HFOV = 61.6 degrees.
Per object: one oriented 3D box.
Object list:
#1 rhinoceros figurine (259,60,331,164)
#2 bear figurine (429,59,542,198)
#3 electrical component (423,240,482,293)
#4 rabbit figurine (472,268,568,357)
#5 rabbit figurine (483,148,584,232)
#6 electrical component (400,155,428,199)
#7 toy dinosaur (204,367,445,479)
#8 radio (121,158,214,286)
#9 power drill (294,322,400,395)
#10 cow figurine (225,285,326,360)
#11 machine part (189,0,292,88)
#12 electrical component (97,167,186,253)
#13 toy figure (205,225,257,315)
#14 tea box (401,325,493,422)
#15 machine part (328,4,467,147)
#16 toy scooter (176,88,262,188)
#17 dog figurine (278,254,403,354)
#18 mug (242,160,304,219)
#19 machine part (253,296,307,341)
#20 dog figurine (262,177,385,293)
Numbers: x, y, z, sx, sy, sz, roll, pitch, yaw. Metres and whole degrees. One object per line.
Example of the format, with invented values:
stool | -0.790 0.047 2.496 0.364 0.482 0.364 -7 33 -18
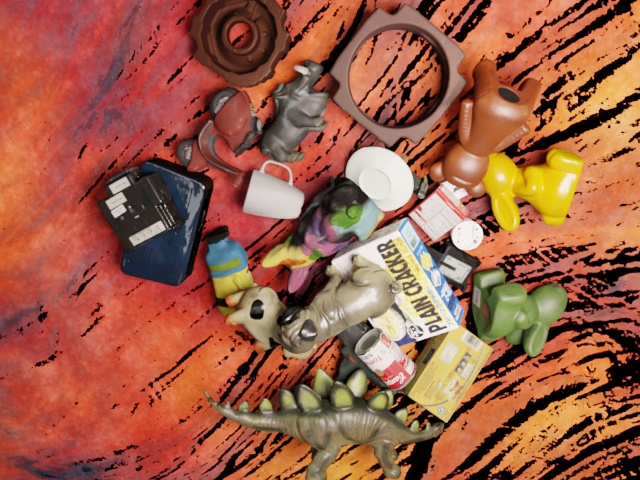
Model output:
rhinoceros figurine | -0.042 -0.228 0.972 0.112 0.073 0.190 32 106 7
bear figurine | 0.272 -0.177 0.903 0.120 0.132 0.195 21 141 1
electrical component | 0.238 0.043 1.025 0.119 0.048 0.074 24 105 -1
rabbit figurine | 0.386 0.135 1.005 0.170 0.121 0.159 -4 101 -10
rabbit figurine | 0.362 -0.100 0.962 0.173 0.122 0.162 19 115 14
electrical component | 0.151 -0.110 0.995 0.078 0.045 0.102 -43 97 12
toy dinosaur | 0.018 0.347 1.021 0.472 0.105 0.198 2 97 -11
radio | -0.294 -0.031 1.039 0.131 0.073 0.229 17 106 -1
power drill | 0.041 0.256 1.087 0.232 0.086 0.207 41 96 -9
cow figurine | -0.074 0.156 1.004 0.127 0.085 0.194 -26 126 17
machine part | -0.138 -0.360 0.950 0.179 0.056 0.179 1 103 5
electrical component | -0.325 -0.060 0.966 0.115 0.058 0.134 -25 99 10
toy figure | -0.177 0.066 1.050 0.089 0.082 0.180 -14 108 20
tea box | 0.243 0.250 1.041 0.098 0.068 0.169 37 84 -5
machine part | 0.133 -0.281 0.933 0.201 0.087 0.201 38 103 -6
toy scooter | -0.167 -0.176 0.981 0.135 0.075 0.184 44 105 7
dog figurine | 0.036 0.125 0.922 0.172 0.190 0.121 -25 103 41
mug | -0.082 -0.090 1.008 0.107 0.081 0.109 17 97 -11
machine part | -0.073 0.176 1.092 0.139 0.039 0.084 -38 107 11
dog figurine | -0.002 -0.003 0.973 0.108 0.192 0.219 43 88 -13
